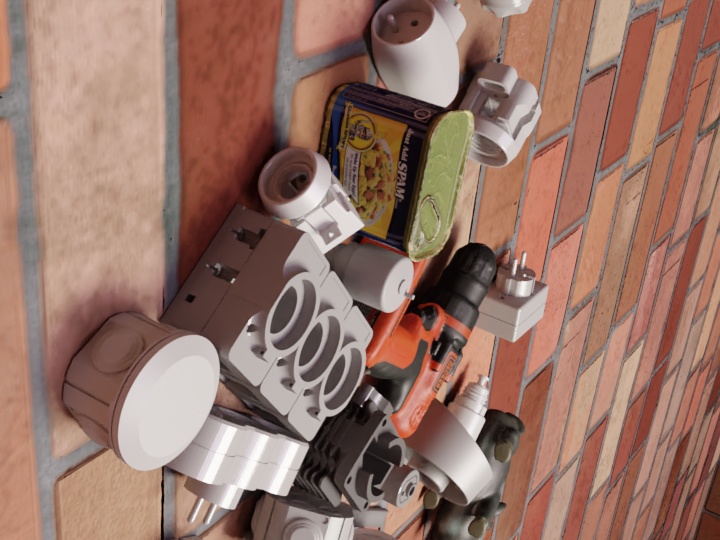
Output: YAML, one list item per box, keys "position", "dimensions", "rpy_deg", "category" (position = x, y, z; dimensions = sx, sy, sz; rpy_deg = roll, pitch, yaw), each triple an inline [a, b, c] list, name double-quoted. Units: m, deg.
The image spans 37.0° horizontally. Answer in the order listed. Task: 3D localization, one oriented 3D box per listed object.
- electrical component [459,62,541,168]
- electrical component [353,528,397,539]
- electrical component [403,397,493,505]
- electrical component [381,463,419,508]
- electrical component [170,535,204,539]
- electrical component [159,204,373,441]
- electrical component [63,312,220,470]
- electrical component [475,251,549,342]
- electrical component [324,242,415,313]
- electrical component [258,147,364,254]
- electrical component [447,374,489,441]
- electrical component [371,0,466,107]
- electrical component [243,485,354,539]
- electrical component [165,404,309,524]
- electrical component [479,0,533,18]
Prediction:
- position: [0.108, -0.120, 0.867]
  dimensions: [0.057, 0.058, 0.078]
  rpy_deg: [-62, 152, -17]
  category: "electrical component"
- position: [0.004, 0.274, 0.919]
  dimensions: [0.108, 0.108, 0.060]
  rpy_deg: [-57, 145, -20]
  category: "electrical component"
- position: [0.076, 0.164, 0.977]
  dimensions: [0.064, 0.099, 0.099]
  rpy_deg: [-50, 148, -19]
  category: "electrical component"
- position: [0.016, 0.172, 0.906]
  dimensions: [0.044, 0.065, 0.044]
  rpy_deg: [-40, 142, -42]
  category: "electrical component"
- position: [-0.107, 0.209, 0.723]
  dimensions: [0.066, 0.055, 0.048]
  rpy_deg: [16, 96, -62]
  category: "electrical component"
- position: [-0.051, 0.040, 0.694]
  dimensions: [0.089, 0.062, 0.150]
  rpy_deg: [-59, 151, -17]
  category: "electrical component"
- position: [-0.120, 0.066, 0.600]
  dimensions: [0.080, 0.051, 0.080]
  rpy_deg: [-40, 142, -42]
  category: "electrical component"
- position: [0.151, 0.019, 1.054]
  dimensions: [0.066, 0.047, 0.076]
  rpy_deg: [-32, 136, -48]
  category: "electrical component"
- position: [0.000, 0.000, 0.737]
  dimensions: [0.040, 0.078, 0.040]
  rpy_deg: [-42, 143, -42]
  category: "electrical component"
- position: [-0.032, -0.045, 0.674]
  dimensions: [0.048, 0.066, 0.055]
  rpy_deg: [-34, 143, 8]
  category: "electrical component"
- position: [0.107, 0.141, 1.072]
  dimensions: [0.078, 0.040, 0.040]
  rpy_deg: [-63, 152, -10]
  category: "electrical component"
- position: [0.048, -0.161, 0.743]
  dimensions: [0.079, 0.043, 0.077]
  rpy_deg: [-59, 151, -17]
  category: "electrical component"
- position: [-0.044, 0.195, 0.801]
  dimensions: [0.080, 0.080, 0.051]
  rpy_deg: [15, 92, -62]
  category: "electrical component"
- position: [-0.090, 0.131, 0.699]
  dimensions: [0.073, 0.052, 0.138]
  rpy_deg: [-65, 152, -4]
  category: "electrical component"
- position: [0.109, -0.225, 0.807]
  dimensions: [0.043, 0.043, 0.062]
  rpy_deg: [-49, 146, -31]
  category: "electrical component"
